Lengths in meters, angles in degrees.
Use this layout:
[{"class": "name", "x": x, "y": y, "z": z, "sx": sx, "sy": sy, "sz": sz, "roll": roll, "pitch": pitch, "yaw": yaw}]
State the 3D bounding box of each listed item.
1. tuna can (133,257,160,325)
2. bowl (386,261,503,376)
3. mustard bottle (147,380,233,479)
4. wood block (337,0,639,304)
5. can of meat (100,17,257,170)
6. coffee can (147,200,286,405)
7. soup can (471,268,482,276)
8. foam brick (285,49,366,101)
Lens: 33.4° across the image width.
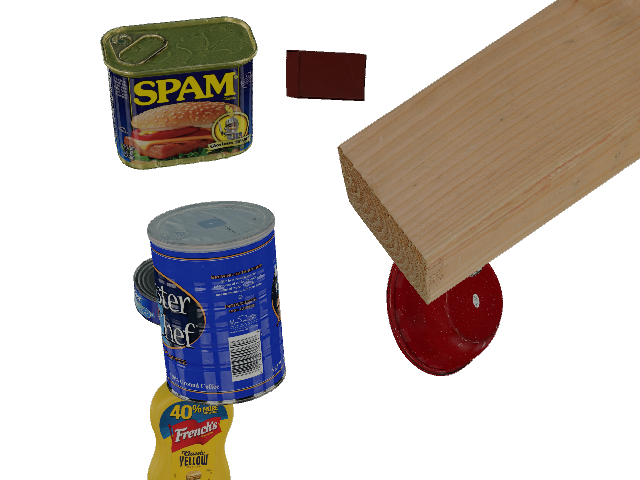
[{"class": "tuna can", "x": -0.149, "y": 0.051, "z": 1.096, "sx": 0.086, "sy": 0.034, "sz": 0.086, "roll": 4, "pitch": 34, "yaw": -3}, {"class": "bowl", "x": 0.148, "y": 0.067, "z": 1.161, "sx": 0.161, "sy": 0.162, "sz": 0.055, "roll": 0, "pitch": -5, "yaw": -40}, {"class": "mustard bottle", "x": -0.150, "y": 0.213, "z": 1.240, "sx": 0.096, "sy": 0.192, "sz": 0.058, "roll": 0, "pitch": 15, "yaw": -16}, {"class": "wood block", "x": 0.122, "y": -0.064, "z": 0.654, "sx": 0.206, "sy": 0.091, "sz": 0.090, "roll": -34, "pitch": -21, "yaw": -6}, {"class": "can of meat", "x": -0.096, "y": -0.100, "z": 0.736, "sx": 0.102, "sy": 0.084, "sz": 0.057, "roll": -8, "pitch": 44, "yaw": -12}, {"class": "coffee can", "x": -0.084, "y": 0.049, "z": 0.879, "sx": 0.103, "sy": 0.140, "sz": 0.103, "roll": -3, "pitch": 21, "yaw": 1}, {"class": "soup can", "x": 0.116, "y": -0.023, "z": 0.959, "sx": 0.068, "sy": 0.102, "sz": 0.068, "roll": -1, "pitch": 24, "yaw": 0}, {"class": "foam brick", "x": 0.005, "y": -0.179, "z": 1.161, "sx": 0.078, "sy": 0.051, "sz": 0.053, "roll": 0, "pitch": 11, "yaw": -16}]
